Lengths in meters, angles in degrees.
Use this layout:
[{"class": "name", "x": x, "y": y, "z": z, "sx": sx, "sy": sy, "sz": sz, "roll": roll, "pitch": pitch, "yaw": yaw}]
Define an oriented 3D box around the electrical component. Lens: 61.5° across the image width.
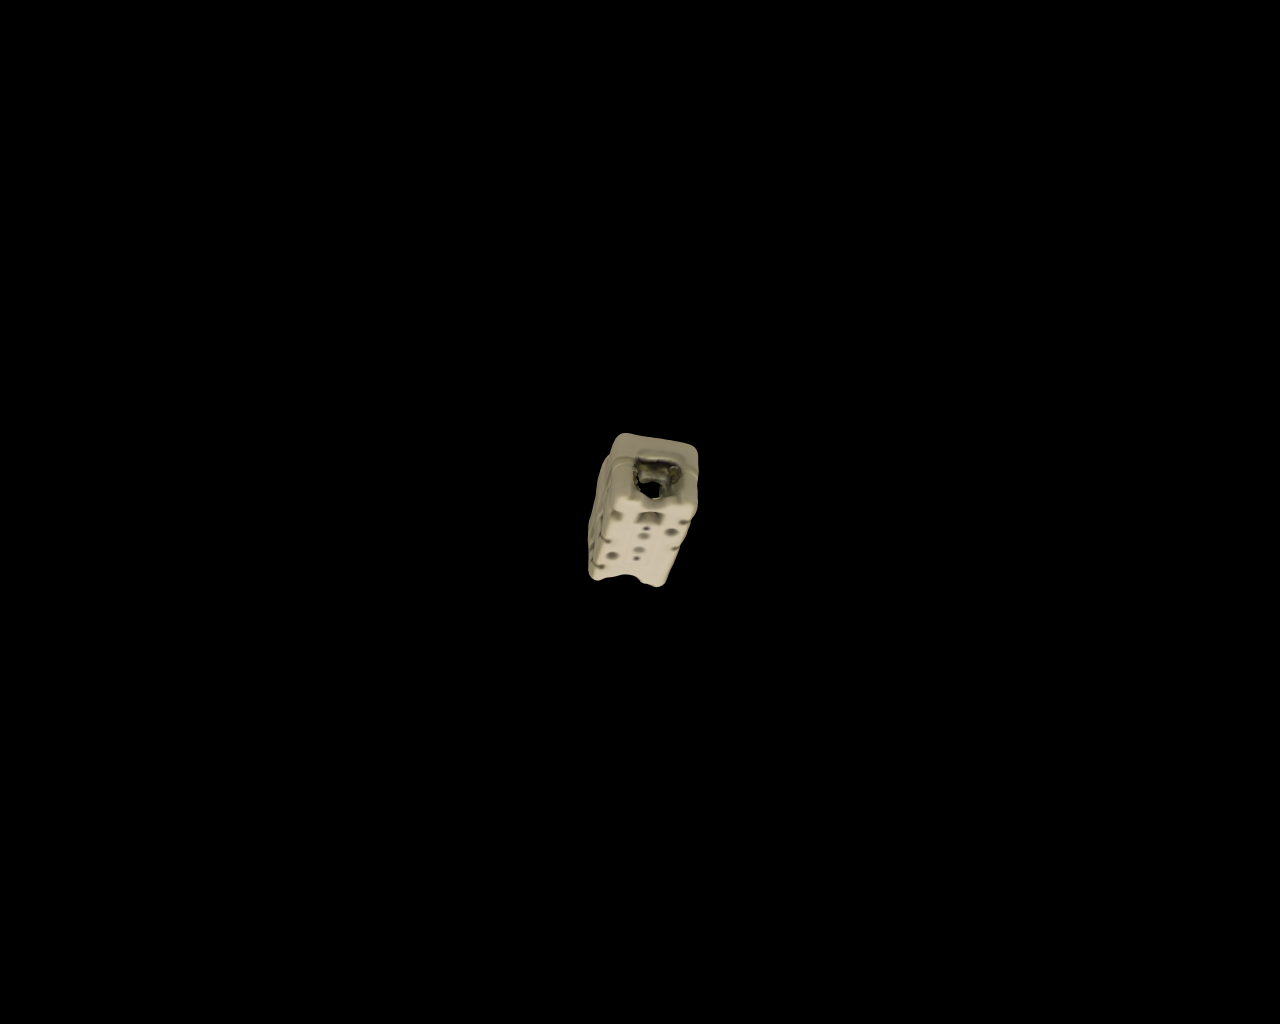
[{"class": "electrical component", "x": 0.001, "y": -0.003, "z": 0.650, "sx": 0.050, "sy": 0.056, "sz": 0.089, "roll": 8, "pitch": -39, "yaw": -10}]
